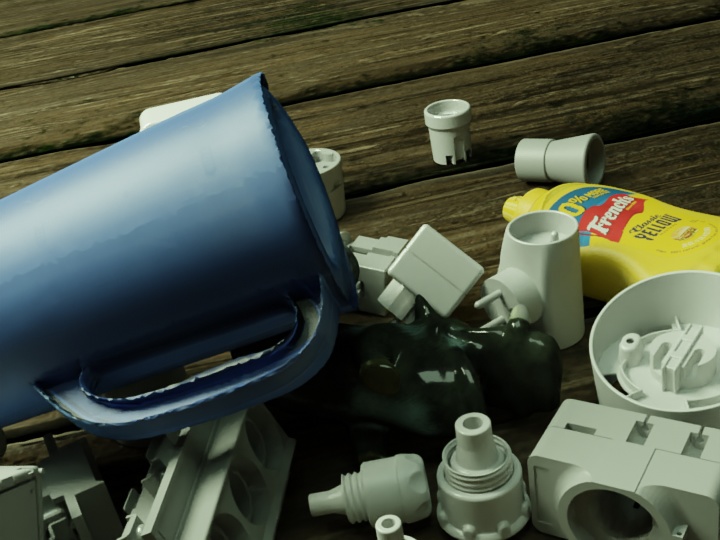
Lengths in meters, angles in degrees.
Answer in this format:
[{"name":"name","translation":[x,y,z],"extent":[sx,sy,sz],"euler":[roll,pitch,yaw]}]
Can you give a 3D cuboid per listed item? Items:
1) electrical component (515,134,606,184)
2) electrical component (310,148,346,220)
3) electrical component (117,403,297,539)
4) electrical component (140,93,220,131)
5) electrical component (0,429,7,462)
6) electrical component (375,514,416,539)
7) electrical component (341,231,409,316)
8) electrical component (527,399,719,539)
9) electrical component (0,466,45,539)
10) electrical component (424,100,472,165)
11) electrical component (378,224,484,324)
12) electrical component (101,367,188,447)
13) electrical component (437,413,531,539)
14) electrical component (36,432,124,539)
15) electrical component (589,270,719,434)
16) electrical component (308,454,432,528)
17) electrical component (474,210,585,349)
[{"name":"electrical component","translation":[0.157,-0.087,0.857],"extent":[0.065,0.044,0.044],"euler":[5,32,34]},{"name":"electrical component","translation":[-0.039,-0.066,0.871],"extent":[0.055,0.047,0.055],"euler":[-7,29,4]},{"name":"electrical component","translation":[-0.078,0.119,0.538],"extent":[0.063,0.078,0.121],"euler":[-24,25,19]},{"name":"electrical component","translation":[-0.123,-0.073,0.843],"extent":[0.078,0.113,0.057],"euler":[-14,26,-8]},{"name":"electrical component","translation":[-0.243,0.106,0.620],"extent":[0.078,0.058,0.057],"euler":[7,36,28]},{"name":"electrical component","translation":[0.017,0.136,0.482],"extent":[0.035,0.061,0.035],"euler":[-7,29,4]},{"name":"electrical component","translation":[0.000,0.000,0.746],"extent":[0.055,0.048,0.066],"euler":[12,35,21]},{"name":"electrical component","translation":[0.130,0.105,0.515],"extent":[0.089,0.050,0.056],"euler":[9,34,29]},{"name":"electrical component","translation":[-0.189,0.144,0.506],"extent":[0.061,0.096,0.062],"euler":[-3,1,13]},{"name":"electrical component","translation":[0.078,-0.119,0.930],"extent":[0.040,0.046,0.040],"euler":[-7,29,4]},{"name":"electrical component","translation":[0.037,0.015,0.687],"extent":[0.047,0.076,0.066],"euler":[38,4,4]},{"name":"electrical component","translation":[-0.131,0.072,0.655],"extent":[0.055,0.047,0.055],"euler":[-7,29,4]},{"name":"electrical component","translation":[0.059,0.100,0.533],"extent":[0.048,0.062,0.048],"euler":[-8,29,4]},{"name":"electrical component","translation":[-0.165,0.129,0.572],"extent":[0.064,0.042,0.081],"euler":[-23,31,-17]},{"name":"electrical component","translation":[0.175,0.052,0.581],"extent":[0.099,0.064,0.099],"euler":[-7,29,4]},{"name":"electrical component","translation":[0.005,0.115,0.552],"extent":[0.061,0.035,0.035],"euler":[-11,29,3]},{"name":"electrical component","translation":[0.101,0.014,0.658],"extent":[0.079,0.077,0.044],"euler":[-27,34,-27]}]
